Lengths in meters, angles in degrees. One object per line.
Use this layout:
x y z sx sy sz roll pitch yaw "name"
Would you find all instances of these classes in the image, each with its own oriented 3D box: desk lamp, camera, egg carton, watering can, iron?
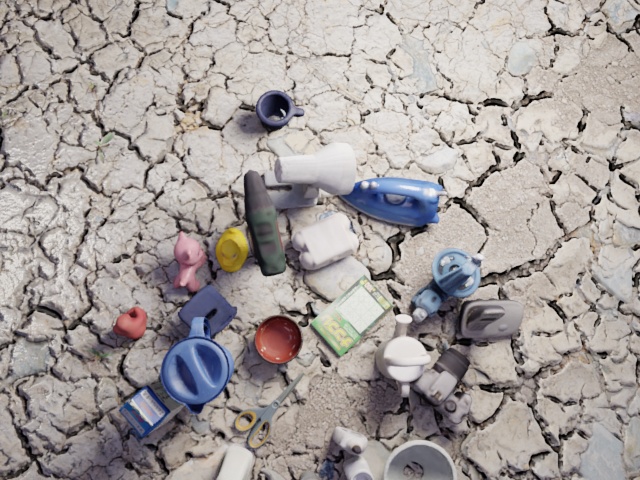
-0.027 -0.144 1.323 0.203 0.213 0.118 -7 80 -5 "desk lamp"
0.299 0.329 1.319 0.143 0.101 0.137 40 80 4 "camera"
0.013 0.005 1.373 0.150 0.069 0.107 -25 82 -8 "egg carton"
0.184 0.258 1.276 0.101 0.194 0.173 -22 82 -7 "watering can"
0.173 -0.110 1.368 0.258 0.141 0.119 8 79 -2 "iron"

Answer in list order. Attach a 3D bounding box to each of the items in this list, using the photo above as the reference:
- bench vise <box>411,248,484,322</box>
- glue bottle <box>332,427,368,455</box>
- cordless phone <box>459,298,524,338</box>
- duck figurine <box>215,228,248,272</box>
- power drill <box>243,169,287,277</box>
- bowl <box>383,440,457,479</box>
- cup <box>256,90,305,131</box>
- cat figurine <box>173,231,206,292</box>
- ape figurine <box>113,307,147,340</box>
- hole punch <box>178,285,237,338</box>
0.301 0.105 1.299 0.121 0.219 0.207 24 79 1 "bench vise"
0.071 0.444 1.246 0.078 0.173 0.037 20 79 0 "glue bottle"
0.407 0.176 1.311 0.147 0.185 0.094 -5 80 -4 "cordless phone"
-0.210 0.020 1.346 0.077 0.086 0.104 5 80 -3 "duck figurine"
-0.129 -0.025 1.298 0.075 0.208 0.229 -15 81 -6 "power drill"
0.219 0.533 1.290 0.167 0.074 0.167 1 80 -4 "bowl"
-0.097 -0.308 1.408 0.118 0.095 0.092 5 80 -3 "cup"
-0.306 0.050 1.318 0.067 0.117 0.128 9 79 -2 "cat figurine"
-0.434 0.189 1.297 0.078 0.092 0.076 -21 82 -7 "ape figurine"
-0.255 0.168 1.314 0.109 0.091 0.101 -44 85 -10 "hole punch"
